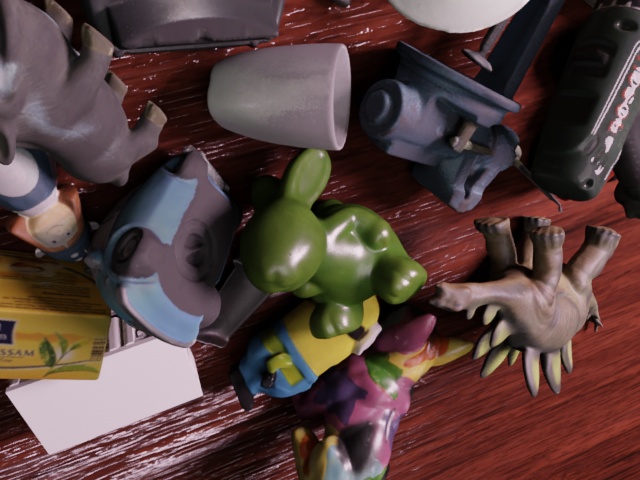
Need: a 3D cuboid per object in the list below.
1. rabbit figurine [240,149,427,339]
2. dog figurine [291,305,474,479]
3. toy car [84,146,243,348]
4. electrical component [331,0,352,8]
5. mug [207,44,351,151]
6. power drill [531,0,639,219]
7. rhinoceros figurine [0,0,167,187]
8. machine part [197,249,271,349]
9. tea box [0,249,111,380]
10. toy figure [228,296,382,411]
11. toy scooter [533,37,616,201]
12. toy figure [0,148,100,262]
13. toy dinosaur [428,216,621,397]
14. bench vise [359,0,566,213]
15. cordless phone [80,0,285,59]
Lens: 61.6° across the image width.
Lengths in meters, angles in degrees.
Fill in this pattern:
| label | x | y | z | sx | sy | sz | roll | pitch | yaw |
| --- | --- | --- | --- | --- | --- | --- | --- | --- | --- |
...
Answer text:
| label | x | y | z | sx | sy | sz | roll | pitch | yaw |
| --- | --- | --- | --- | --- | --- | --- | --- | --- | --- |
| rabbit figurine | -0.001 | -0.001 | 0.467 | 0.121 | 0.159 | 0.170 | -26 | 161 | 27 |
| dog figurine | 0.072 | 0.176 | 0.603 | 0.108 | 0.192 | 0.219 | 34 | 117 | -28 |
| toy car | -0.137 | 0.003 | 0.447 | 0.103 | 0.161 | 0.109 | -3 | 148 | 23 |
| electrical component | -0.004 | -0.230 | 0.424 | 0.094 | 0.021 | 0.063 | 20 | 110 | -31 |
| mug | -0.031 | -0.115 | 0.443 | 0.107 | 0.109 | 0.080 | 6 | 88 | 9 |
| power drill | 0.288 | -0.121 | 0.476 | 0.207 | 0.086 | 0.232 | 30 | 87 | -43 |
| rhinoceros figurine | -0.185 | -0.096 | 0.347 | 0.112 | 0.073 | 0.190 | -49 | 159 | -1 |
| machine part | -0.078 | 0.053 | 0.548 | 0.139 | 0.039 | 0.084 | -49 | 129 | 7 |
| tea box | -0.263 | 0.057 | 0.435 | 0.169 | 0.098 | 0.068 | 10 | 113 | -25 |
| toy figure | -0.016 | 0.109 | 0.580 | 0.180 | 0.082 | 0.089 | -29 | 125 | -1 |
| toy scooter | 0.314 | -0.132 | 0.585 | 0.135 | 0.075 | 0.183 | -6 | 116 | -21 |
| toy figure | -0.229 | -0.037 | 0.421 | 0.064 | 0.058 | 0.154 | -17 | 127 | 6 |
| toy dinosaur | 0.266 | 0.072 | 0.635 | 0.471 | 0.105 | 0.198 | 2 | 103 | -44 |
| bench vise | 0.152 | -0.142 | 0.485 | 0.223 | 0.129 | 0.240 | 13 | 117 | -31 |
| cordless phone | -0.098 | -0.224 | 0.366 | 0.147 | 0.089 | 0.184 | -11 | 111 | -17 |
